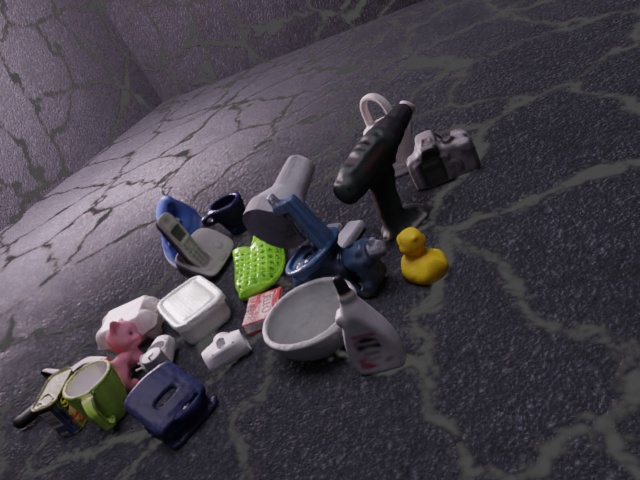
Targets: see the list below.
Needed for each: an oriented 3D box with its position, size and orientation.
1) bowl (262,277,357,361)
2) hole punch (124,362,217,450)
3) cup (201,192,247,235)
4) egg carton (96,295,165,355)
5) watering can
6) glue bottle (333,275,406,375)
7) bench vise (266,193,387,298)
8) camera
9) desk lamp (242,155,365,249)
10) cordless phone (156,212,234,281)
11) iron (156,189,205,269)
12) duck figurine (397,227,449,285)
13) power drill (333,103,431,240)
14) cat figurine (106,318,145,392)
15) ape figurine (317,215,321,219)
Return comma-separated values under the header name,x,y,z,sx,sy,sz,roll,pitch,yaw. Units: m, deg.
name,x,y,z,sx,sy,sz,roll,pitch,yaw
bowl,-0.005,0.139,0.926,0.167,0.075,0.167,-22,28,13
hole punch,-0.239,0.261,0.920,0.100,0.091,0.109,4,42,46
cup,-0.230,-0.051,1.438,0.118,0.095,0.091,-38,29,-17
egg carton,-0.405,0.184,1.229,0.150,0.069,0.107,-24,28,9
watering can,0.155,-0.253,1.314,0.100,0.194,0.173,-6,35,37
glue bottle,0.057,0.116,0.800,0.078,0.173,0.037,-20,29,17
bench vise,0.011,-0.003,0.995,0.207,0.220,0.121,-17,30,21
camera,0.253,-0.195,1.226,0.143,0.101,0.137,-21,28,15
desk lamp,-0.033,-0.043,1.110,0.117,0.214,0.203,-5,35,38
cordless phone,-0.290,-0.004,1.315,0.094,0.185,0.147,-15,31,25
iron,-0.389,-0.036,1.509,0.118,0.142,0.258,-27,27,3
duck figurine,0.164,0.020,0.959,0.077,0.086,0.104,-34,28,-9
power drill,0.130,-0.117,1.090,0.230,0.209,0.075,-44,31,-27
cat figurine,-0.385,0.212,1.111,0.067,0.118,0.128,-15,30,25
ape figurine,-0.041,-0.049,1.260,0.076,0.092,0.077,-35,28,-12
